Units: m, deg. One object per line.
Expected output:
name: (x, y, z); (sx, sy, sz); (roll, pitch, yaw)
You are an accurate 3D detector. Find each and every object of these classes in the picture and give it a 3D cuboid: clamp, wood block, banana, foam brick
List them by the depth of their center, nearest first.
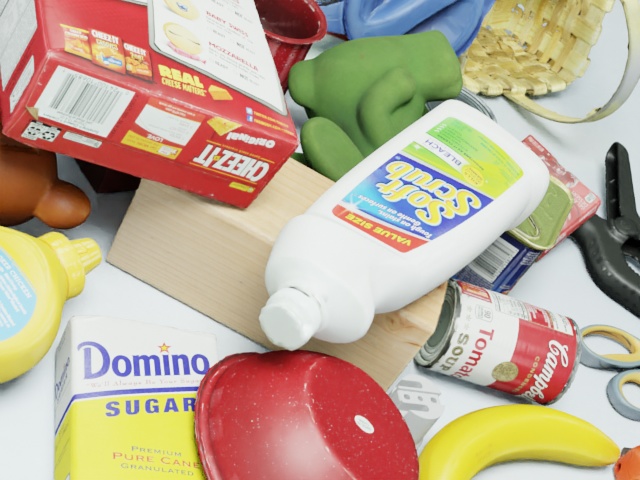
wood block: (-0.024, 0.010, 0.718); (0.206, 0.091, 0.090); (29, 39, -4)
banana: (0.127, 0.145, 0.723); (0.197, 0.037, 0.069); (-11, 74, -38)
foam brick: (-0.136, -0.079, 0.747); (0.051, 0.078, 0.053); (-13, 54, -41)
clamp: (0.255, -0.005, 0.960); (0.164, 0.036, 0.210); (-6, 54, -26)

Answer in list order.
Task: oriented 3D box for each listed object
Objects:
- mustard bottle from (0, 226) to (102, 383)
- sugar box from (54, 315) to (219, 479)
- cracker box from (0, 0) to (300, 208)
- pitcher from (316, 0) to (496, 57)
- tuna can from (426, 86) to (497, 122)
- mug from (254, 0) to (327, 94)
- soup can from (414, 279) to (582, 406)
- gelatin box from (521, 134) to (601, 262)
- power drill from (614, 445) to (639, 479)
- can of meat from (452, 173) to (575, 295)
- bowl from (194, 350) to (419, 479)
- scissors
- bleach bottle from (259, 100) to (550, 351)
mustard bottle: (-0.201, 0.040, 0.580); (0.191, 0.058, 0.096); (-28, 62, -40)
sugar box: (-0.097, 0.123, 0.587); (0.093, 0.048, 0.176); (11, 45, -24)
cracker box: (-0.117, -0.133, 0.661); (0.163, 0.072, 0.214); (16, 40, -35)
pitcher: (0.047, -0.265, 1.011); (0.149, 0.145, 0.243); (29, 23, -33)
tuna can: (0.118, -0.110, 0.982); (0.086, 0.034, 0.086); (18, 41, -17)
mug: (-0.062, -0.170, 0.888); (0.117, 0.082, 0.093); (34, 39, 2)
soup can: (0.127, 0.073, 0.769); (0.102, 0.069, 0.068); (19, 41, -16)
gelatin box: (0.185, -0.037, 0.926); (0.073, 0.030, 0.089); (-38, 71, -13)
power drill: (0.281, 0.152, 0.693); (0.057, 0.188, 0.184); (17, 40, -20)
can of meat: (0.148, -0.002, 0.849); (0.057, 0.084, 0.102); (35, 39, 3)
bowl: (0.006, 0.120, 0.612); (0.162, 0.055, 0.162); (37, 29, -25)
scissors: (0.294, 0.112, 0.881); (0.201, 0.016, 0.096); (11, 45, -24)
bleach bottle: (0.050, -0.002, 0.658); (0.102, 0.068, 0.250); (40, 41, 9)
